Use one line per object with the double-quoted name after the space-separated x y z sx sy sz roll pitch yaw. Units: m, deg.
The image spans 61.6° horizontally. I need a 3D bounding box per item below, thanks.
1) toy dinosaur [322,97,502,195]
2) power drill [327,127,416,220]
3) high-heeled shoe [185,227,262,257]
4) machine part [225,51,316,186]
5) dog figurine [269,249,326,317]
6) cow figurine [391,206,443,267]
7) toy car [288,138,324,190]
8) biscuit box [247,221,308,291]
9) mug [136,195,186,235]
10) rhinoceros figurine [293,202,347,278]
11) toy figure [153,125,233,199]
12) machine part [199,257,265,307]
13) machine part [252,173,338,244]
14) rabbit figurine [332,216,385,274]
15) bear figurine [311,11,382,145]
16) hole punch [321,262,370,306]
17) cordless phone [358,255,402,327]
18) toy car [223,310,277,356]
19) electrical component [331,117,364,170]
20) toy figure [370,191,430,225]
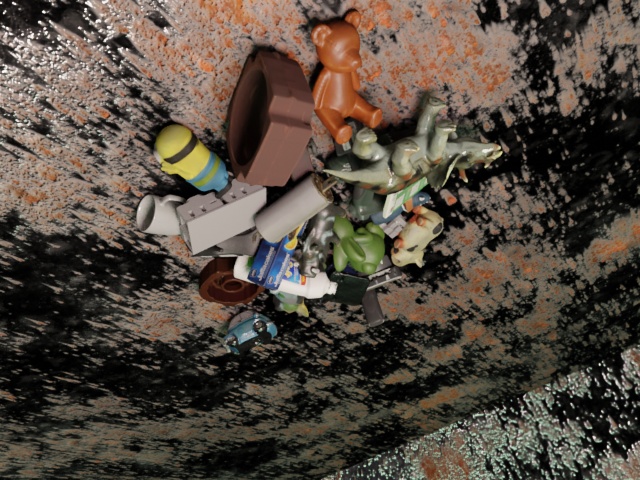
0.167 -0.153 1.074 0.405 0.131 0.192 -22 141 -19 "toy dinosaur"
0.133 -0.145 1.215 0.232 0.086 0.207 -18 147 -10 "power drill"
-0.197 -0.009 1.303 0.249 0.145 0.086 -16 110 -39 "high-heeled shoe"
-0.092 -0.211 0.959 0.087 0.201 0.201 7 136 -28 "machine part"
-0.055 0.128 1.475 0.192 0.108 0.219 -23 146 5 "dog figurine"
0.256 -0.001 1.438 0.127 0.085 0.195 16 132 -25 "cow figurine"
-0.040 -0.149 1.170 0.089 0.053 0.202 -23 151 -2 "toy car"
-0.096 0.014 1.249 0.059 0.063 0.202 30 81 -54 "biscuit box"
-0.329 -0.058 1.177 0.107 0.081 0.109 14 129 -47 "mug"
-0.003 -0.004 1.254 0.112 0.073 0.190 -6 114 -65 "rhinoceros figurine"
-0.249 -0.158 1.073 0.180 0.082 0.089 35 102 -36 "toy figure"
-0.233 0.109 1.427 0.179 0.056 0.179 -8 142 -7 "machine part"
-0.058 -0.068 1.165 0.243 0.079 0.079 -35 138 23 "machine part"
0.071 0.009 1.351 0.121 0.159 0.170 -29 126 32 "rabbit figurine"
0.047 -0.295 0.971 0.120 0.132 0.195 -31 153 -27 "bear figurine"
0.063 0.106 1.453 0.116 0.092 0.142 11 132 -14 "hole punch"
0.171 0.147 1.506 0.147 0.184 0.088 -21 137 7 "cordless phone"
-0.214 0.264 1.585 0.162 0.103 0.109 -23 146 -7 "toy car"
0.064 -0.204 1.108 0.075 0.048 0.119 -22 115 6 "electrical component"
0.195 -0.087 1.328 0.154 0.064 0.057 -24 104 4 "toy figure"
